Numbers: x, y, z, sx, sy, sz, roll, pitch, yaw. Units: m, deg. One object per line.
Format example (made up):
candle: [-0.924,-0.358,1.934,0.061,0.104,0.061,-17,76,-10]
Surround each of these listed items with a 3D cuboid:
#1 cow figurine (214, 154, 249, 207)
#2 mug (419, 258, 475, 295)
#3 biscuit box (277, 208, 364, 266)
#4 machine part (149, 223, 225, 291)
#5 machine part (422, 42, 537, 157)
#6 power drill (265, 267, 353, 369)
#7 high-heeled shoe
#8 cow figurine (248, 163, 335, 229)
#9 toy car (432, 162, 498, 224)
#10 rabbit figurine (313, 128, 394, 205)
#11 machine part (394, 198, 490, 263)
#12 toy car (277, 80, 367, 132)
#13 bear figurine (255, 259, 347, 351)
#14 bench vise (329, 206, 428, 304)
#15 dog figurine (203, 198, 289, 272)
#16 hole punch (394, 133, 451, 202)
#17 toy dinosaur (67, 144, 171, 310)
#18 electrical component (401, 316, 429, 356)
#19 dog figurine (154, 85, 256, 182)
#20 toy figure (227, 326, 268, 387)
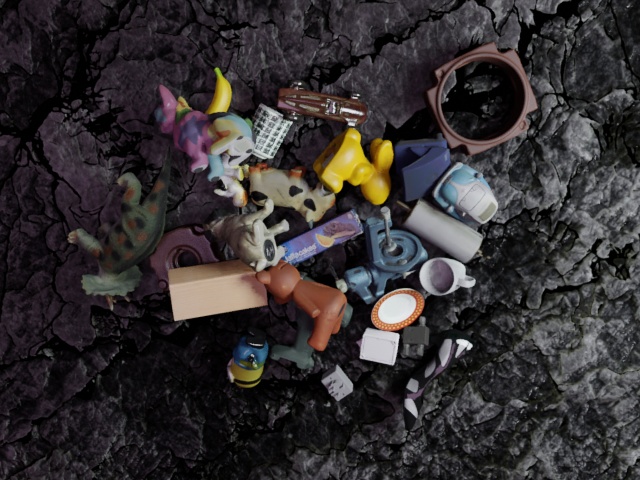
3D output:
cow figurine: [-0.212,-0.156,1.215,0.098,0.068,0.167,-2,96,12]
mug: [0.291,0.077,1.188,0.110,0.107,0.080,9,99,33]
biscuit box: [-0.003,-0.004,1.230,0.203,0.063,0.059,-26,96,9]
machine part: [-0.315,0.049,1.273,0.179,0.056,0.179,1,100,4]
machine part: [0.334,-0.293,1.131,0.201,0.087,0.200,-24,98,11]
power drill: [-0.054,0.186,1.270,0.232,0.086,0.207,21,95,-1]
high-heeled shoe: [0.275,0.327,1.248,0.145,0.086,0.248,7,87,18]
cow figurine: [-0.063,-0.101,1.203,0.195,0.085,0.127,8,112,10]
toy car: [0.322,-0.082,1.142,0.161,0.103,0.109,34,102,-37]
rabbit figurine: [0.092,-0.155,1.182,0.173,0.122,0.162,38,93,-17]
machine part: [0.270,-0.022,1.194,0.243,0.079,0.079,30,102,-2]
toy car: [0.008,-0.285,1.148,0.202,0.053,0.089,7,99,-21]
bear figurine: [-0.046,0.131,1.166,0.196,0.120,0.131,21,114,12]
bench vise: [0.127,0.027,1.172,0.224,0.129,0.240,-12,136,0]
dog figurine: [-0.183,0.003,1.179,0.191,0.172,0.121,-10,127,24]
hole punch: [0.219,-0.148,1.137,0.116,0.092,0.142,-6,144,10]
toy dinosaur: [-0.424,-0.011,1.211,0.405,0.131,0.192,-46,76,18]
electrical component: [0.222,0.224,1.257,0.063,0.021,0.094,-5,65,33]
dog figurine: [-0.255,-0.247,1.139,0.191,0.108,0.219,-35,75,15]
toy figure: [-0.166,0.282,1.264,0.089,0.082,0.180,34,130,8]
